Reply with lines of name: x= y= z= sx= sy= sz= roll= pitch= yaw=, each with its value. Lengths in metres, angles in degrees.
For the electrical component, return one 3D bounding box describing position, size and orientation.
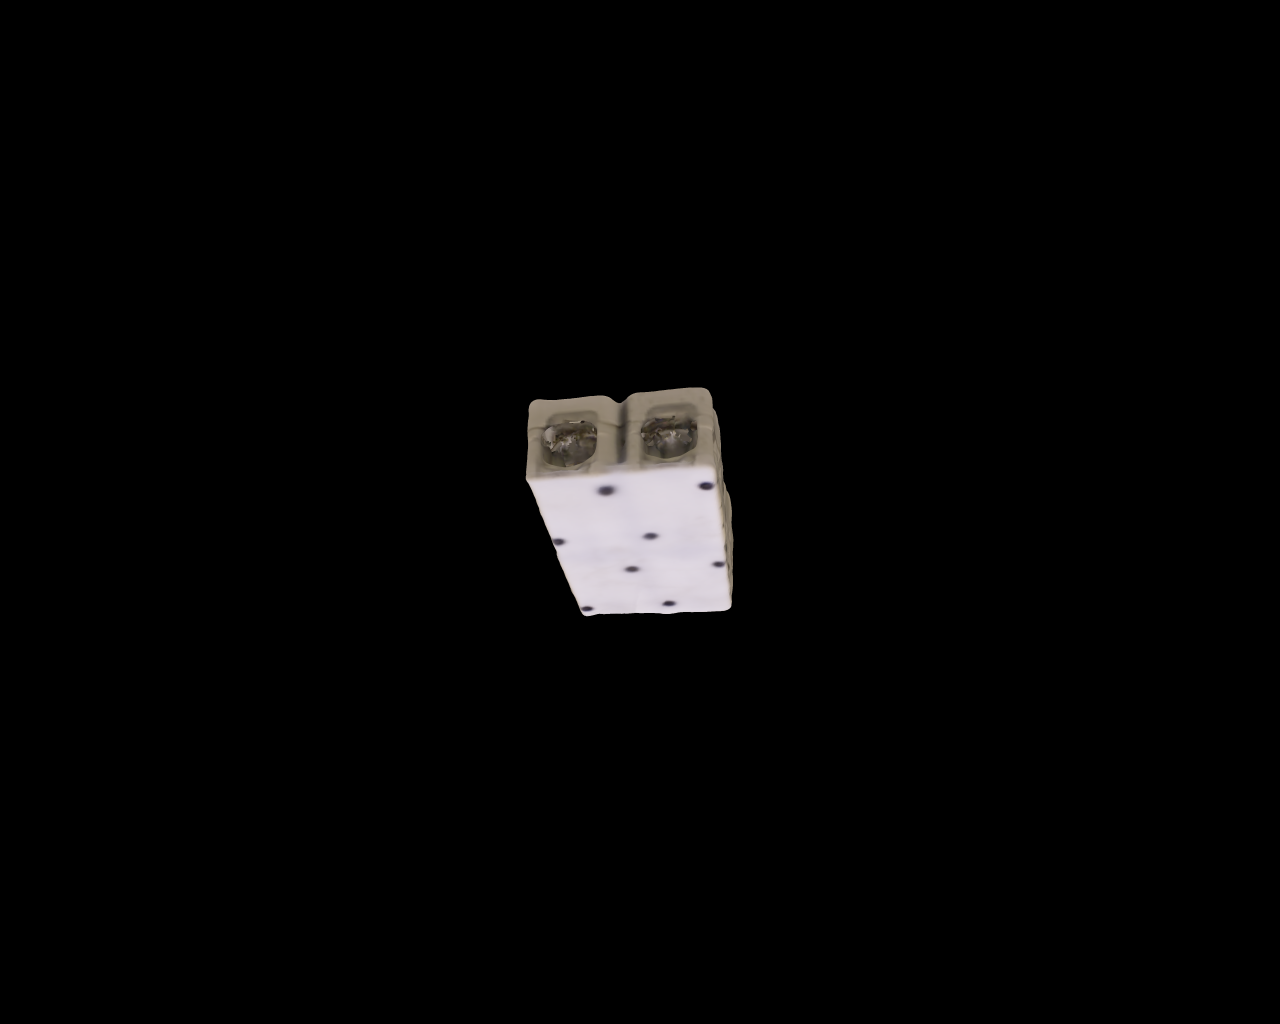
electrical component: x=0.001 y=-0.003 z=0.650 sx=0.105 sy=0.060 sz=0.186 roll=-4 pitch=-29 yaw=7
